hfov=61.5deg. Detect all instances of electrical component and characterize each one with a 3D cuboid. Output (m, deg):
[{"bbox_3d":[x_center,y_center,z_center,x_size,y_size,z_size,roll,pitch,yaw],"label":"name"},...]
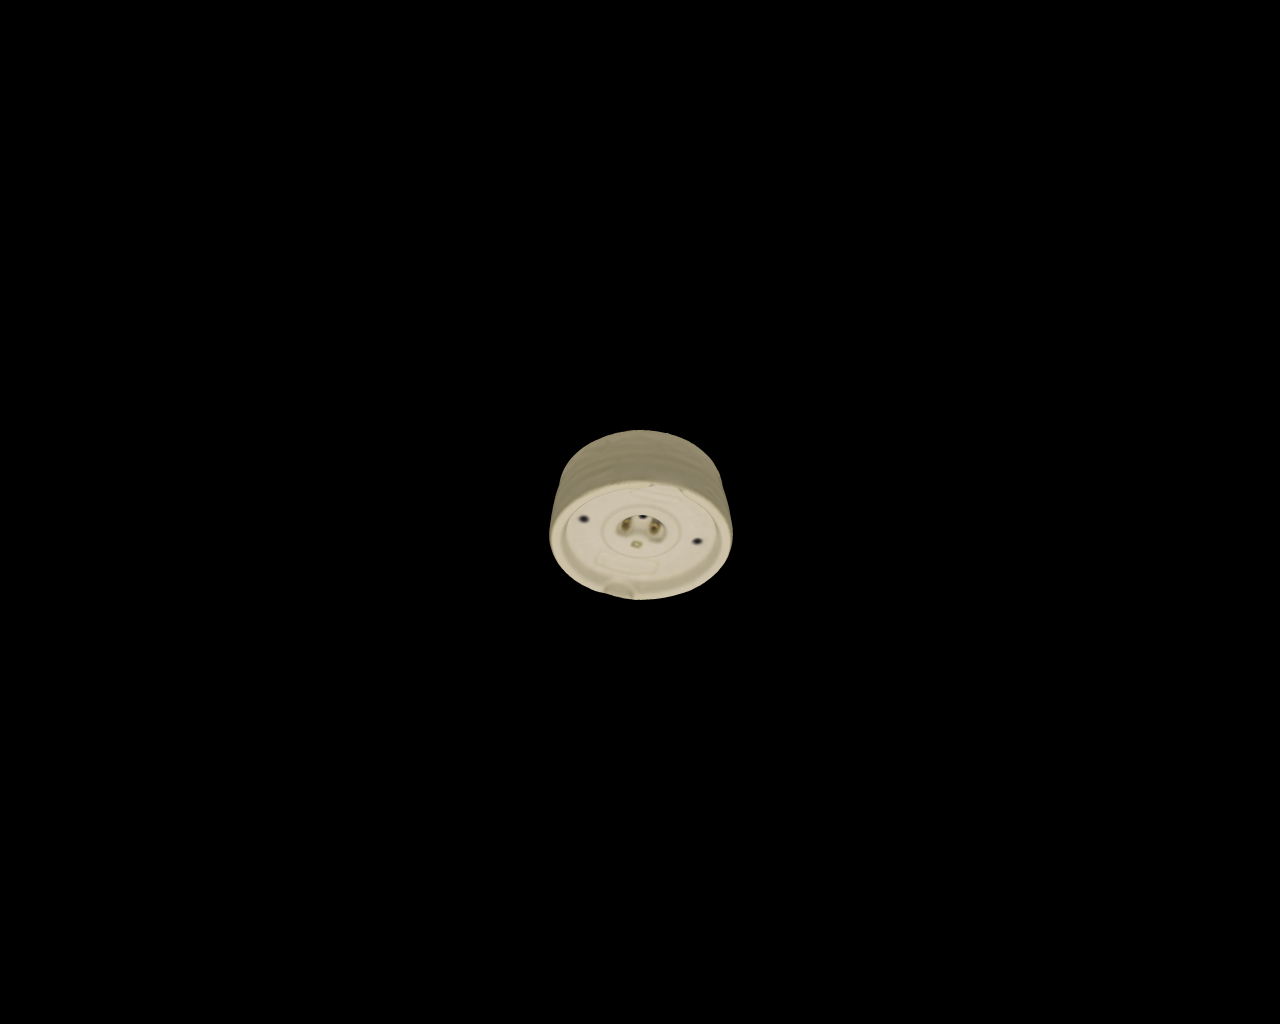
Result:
[{"bbox_3d":[0.001,-0.003,0.650,0.108,0.060,0.108,0,-43,0],"label":"electrical component"}]
